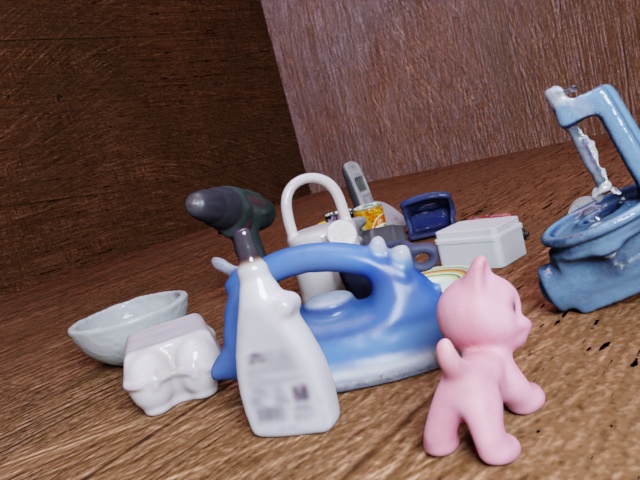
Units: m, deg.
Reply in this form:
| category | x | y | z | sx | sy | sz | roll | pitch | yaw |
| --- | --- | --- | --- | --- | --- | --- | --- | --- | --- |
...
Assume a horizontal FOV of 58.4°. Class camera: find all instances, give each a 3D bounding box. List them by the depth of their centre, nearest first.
| category | x | y | z | sx | sy | sz | roll | pitch | yaw |
| --- | --- | --- | --- | --- | --- | --- | --- | --- | --- |
| camera | 0.074 | 0.012 | 0.935 | 0.136 | 0.101 | 0.143 | -13 | 8 | 10 |

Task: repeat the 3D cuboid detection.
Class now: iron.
| category | x | y | z | sx | sy | sz | roll | pitch | yaw |
| --- | --- | --- | --- | --- | --- | --- | --- | --- | --- |
| iron | 0.016 | 0.061 | 0.557 | 0.258 | 0.141 | 0.119 | -13 | 9 | 14 |

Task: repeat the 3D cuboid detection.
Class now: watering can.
| category | x | y | z | sx | sy | sz | roll | pitch | yaw |
| --- | --- | --- | --- | --- | --- | --- | --- | --- | --- |
| watering can | 0.009 | 0.002 | 0.786 | 0.101 | 0.194 | 0.172 | -21 | 10 | -37 |

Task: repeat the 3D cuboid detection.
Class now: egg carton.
| category | x | y | z | sx | sy | sz | roll | pitch | yaw |
| --- | --- | --- | --- | --- | --- | --- | --- | --- | --- |
| egg carton | -0.163 | 0.134 | 0.639 | 0.107 | 0.069 | 0.150 | -17 | 8 | -17 |

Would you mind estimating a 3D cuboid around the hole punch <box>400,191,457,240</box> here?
| category | x | y | z | sx | sy | sz | roll | pitch | yaw |
| --- | --- | --- | --- | --- | --- | --- | --- | --- | --- |
| hole punch | 0.219 | -0.054 | 1.162 | 0.108 | 0.091 | 0.101 | -13 | 8 | 14 |

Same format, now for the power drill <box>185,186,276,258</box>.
| category | x | y | z | sx | sy | sz | roll | pitch | yaw |
| --- | --- | --- | --- | --- | --- | --- | --- | --- | --- |
| power drill | -0.114 | 0.015 | 0.867 | 0.075 | 0.208 | 0.230 | -12 | 9 | 16 |

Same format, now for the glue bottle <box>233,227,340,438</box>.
| category | x | y | z | sx | sy | sz | roll | pitch | yaw |
| --- | --- | --- | --- | --- | --- | --- | --- | --- | --- |
| glue bottle | -0.040 | 0.073 | 0.464 | 0.078 | 0.173 | 0.037 | -11 | 9 | 21 |

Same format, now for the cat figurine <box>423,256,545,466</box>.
| category | x | y | z | sx | sy | sz | roll | pitch | yaw |
| --- | --- | --- | --- | --- | --- | --- | --- | --- | --- |
| cat figurine | 0.109 | 0.072 | 0.403 | 0.067 | 0.118 | 0.128 | -9 | 10 | 34 |

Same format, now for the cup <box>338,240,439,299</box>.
| category | x | y | z | sx | sy | sz | roll | pitch | yaw |
| --- | --- | --- | --- | --- | --- | --- | --- | --- | --- |
| cup | 0.084 | 0.053 | 0.656 | 0.117 | 0.095 | 0.092 | -12 | 9 | 17 |

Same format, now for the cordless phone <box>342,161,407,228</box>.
| category | x | y | z | sx | sy | sz | roll | pitch | yaw |
| --- | --- | --- | --- | --- | --- | --- | --- | --- | --- |
| cordless phone | 0.112 | -0.087 | 1.242 | 0.093 | 0.185 | 0.148 | -9 | 10 | 33 |

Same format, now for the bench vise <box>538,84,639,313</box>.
| category | x | y | z | sx | sy | sz | roll | pitch | yaw |
| --- | --- | --- | --- | --- | --- | --- | --- | --- | --- |
| bench vise | 0.298 | -0.050 | 0.534 | 0.207 | 0.220 | 0.121 | -14 | 8 | 6 |

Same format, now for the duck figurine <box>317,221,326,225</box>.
| category | x | y | z | sx | sy | sz | roll | pitch | yaw |
| --- | --- | --- | --- | --- | --- | --- | --- | --- | --- |
| duck figurine | 0.014 | 0.004 | 1.149 | 0.078 | 0.086 | 0.104 | -22 | 11 | -40 |

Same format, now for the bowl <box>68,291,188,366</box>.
| category | x | y | z | sx | sy | sz | roll | pitch | yaw |
| --- | --- | --- | --- | --- | --- | --- | --- | --- | --- |
| bowl | -0.260 | 0.132 | 0.810 | 0.167 | 0.075 | 0.167 | -14 | 8 | 2 |
